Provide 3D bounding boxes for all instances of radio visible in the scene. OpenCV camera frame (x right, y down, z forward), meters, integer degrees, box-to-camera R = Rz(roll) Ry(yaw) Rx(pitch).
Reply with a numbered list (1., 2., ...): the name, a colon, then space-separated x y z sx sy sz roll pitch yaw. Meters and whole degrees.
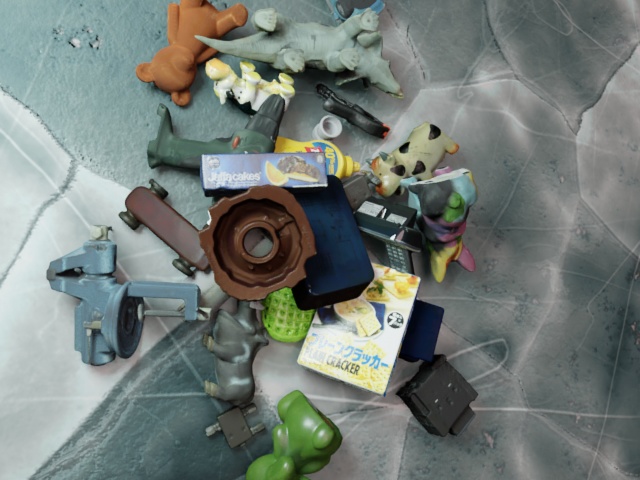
1. radio: -0.002 -0.003 0.933 0.131 0.073 0.229 -8 66 -24

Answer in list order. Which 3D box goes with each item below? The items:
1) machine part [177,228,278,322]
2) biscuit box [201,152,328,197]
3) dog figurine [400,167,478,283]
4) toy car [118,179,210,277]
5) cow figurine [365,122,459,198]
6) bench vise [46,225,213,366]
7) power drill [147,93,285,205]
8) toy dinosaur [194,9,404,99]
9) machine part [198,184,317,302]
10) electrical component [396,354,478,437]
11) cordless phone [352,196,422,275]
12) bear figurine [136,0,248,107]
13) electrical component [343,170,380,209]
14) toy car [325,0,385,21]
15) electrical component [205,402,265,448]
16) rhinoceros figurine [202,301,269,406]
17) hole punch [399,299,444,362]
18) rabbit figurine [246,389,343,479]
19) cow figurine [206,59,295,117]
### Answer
1. machine part: -0.148 0.042 0.893 0.243 0.079 0.079 -44 96 5
2. biscuit box: -0.092 -0.107 0.877 0.203 0.063 0.059 -3 85 -12
3. dog figurine: 0.241 -0.023 1.010 0.108 0.192 0.219 -20 105 -6
4. toy car: -0.245 -0.019 0.887 0.202 0.053 0.089 36 79 18
5. cow figurine: 0.180 -0.161 1.086 0.127 0.085 0.195 45 70 -13
6. bench vise: -0.287 0.086 0.833 0.241 0.129 0.223 3 85 1
7. power drill: -0.183 -0.172 0.939 0.207 0.086 0.232 15 82 -10
8. toy dinosaur: -0.025 -0.359 1.012 0.405 0.192 0.131 4 94 -12
9. machine part: -0.093 0.003 0.821 0.179 0.056 0.179 0 93 -4
10. electrical component: 0.231 0.302 1.021 0.115 0.058 0.134 -43 94 -20
11. cordless phone: 0.127 0.020 1.026 0.089 0.147 0.184 -44 137 -31
12. bear figurine: -0.231 -0.349 0.955 0.120 0.132 0.196 35 61 -31
13. electrical component: 0.068 -0.092 1.037 0.102 0.045 0.078 -26 108 -16
14. toy car: 0.050 -0.513 1.101 0.109 0.103 0.161 -37 103 -21
15. electrical component: -0.143 0.315 0.901 0.094 0.021 0.063 -22 87 -23
16. rhinoceros figurine: -0.139 0.180 0.904 0.112 0.073 0.190 7 77 -17
17. hole punch: 0.164 0.166 1.011 0.116 0.092 0.142 21 76 -11
18. rabbit figurine: -0.043 0.360 0.874 0.170 0.159 0.121 -45 106 -7
19. cow figurine: -0.136 -0.272 0.993 0.167 0.098 0.068 11 41 -23
